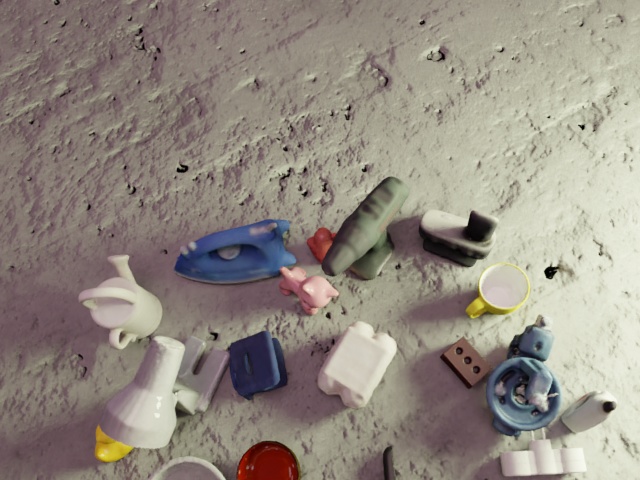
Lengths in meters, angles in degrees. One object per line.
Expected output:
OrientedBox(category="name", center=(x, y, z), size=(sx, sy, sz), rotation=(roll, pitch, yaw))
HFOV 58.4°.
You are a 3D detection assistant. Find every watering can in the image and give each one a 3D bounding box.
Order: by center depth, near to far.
OrientedBox(category="watering can", center=(-0.384, 0.115, 1.086), size=(0.101, 0.194, 0.172), rotation=(-25, 69, -3))

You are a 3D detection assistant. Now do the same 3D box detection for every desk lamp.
OrientedBox(category="desk lamp", center=(-0.270, 0.258, 1.010), size=(0.117, 0.214, 0.203), rotation=(20, 73, 14))

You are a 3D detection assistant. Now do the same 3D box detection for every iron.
OrientedBox(category="iron", center=(-0.185, 0.017, 1.128), size=(0.258, 0.141, 0.118), rotation=(-13, 69, 2))

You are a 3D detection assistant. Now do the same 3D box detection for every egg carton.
OrientedBox(category="egg carton", center=(0.067, 0.229, 1.060), size=(0.107, 0.069, 0.150), rotation=(28, 75, 15))

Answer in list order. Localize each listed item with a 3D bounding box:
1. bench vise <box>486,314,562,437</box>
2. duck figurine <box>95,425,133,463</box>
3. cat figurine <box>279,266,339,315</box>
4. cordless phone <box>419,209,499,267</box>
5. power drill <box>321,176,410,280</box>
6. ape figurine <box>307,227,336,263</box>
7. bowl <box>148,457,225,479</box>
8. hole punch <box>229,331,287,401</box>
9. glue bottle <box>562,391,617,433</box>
OrientedBox(category="bench vise", center=(0.341, 0.217, 0.952), size=(0.121, 0.220, 0.207), rotation=(2, 70, 8))
OrientedBox(category="duck figurine", center=(-0.383, 0.358, 1.055), size=(0.077, 0.086, 0.105), rotation=(27, 75, 15))
OrientedBox(category="cat figurine", center=(-0.026, 0.091, 1.095), size=(0.127, 0.118, 0.067), rotation=(35, 77, 17))
OrientedBox(category="cordless phone", center=(0.261, -0.030, 1.071), size=(0.147, 0.185, 0.094), rotation=(18, 73, 13))
OrientedBox(category="power drill", center=(0.086, -0.001, 1.068), size=(0.075, 0.208, 0.230), rotation=(31, 76, 16))
OrientedBox(category="ape figurine", center=(0.010, 0.004, 1.137), size=(0.077, 0.092, 0.076), rotation=(8, 71, 10))
OrientedBox(category="bowl", center=(-0.227, 0.468, 1.003), size=(0.167, 0.075, 0.167), rotation=(-2, 70, 6))
OrientedBox(category="hole punch", center=(-0.120, 0.234, 1.068), size=(0.101, 0.091, 0.108), rotation=(-15, 69, 1))
OrientedBox(category="glue bottle", center=(0.454, 0.278, 0.942), size=(0.078, 0.173, 0.037), rotation=(-43, 71, -9))
